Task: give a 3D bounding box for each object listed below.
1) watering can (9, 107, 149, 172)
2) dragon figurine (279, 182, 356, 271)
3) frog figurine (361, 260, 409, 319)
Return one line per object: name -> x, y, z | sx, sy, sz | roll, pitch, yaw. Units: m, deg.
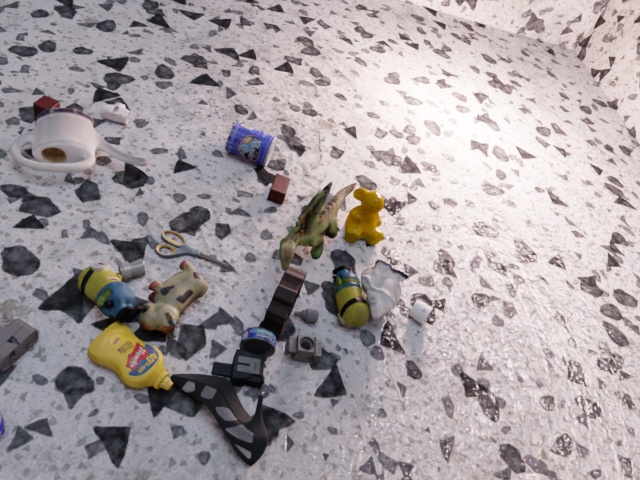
watering can -> -0.675, -0.273, 1.458 | 0.348, 0.229, 0.101 | -3, -39, -23
dragon figurine -> 0.004, -0.072, 1.428 | 0.122, 0.417, 0.238 | 34, -25, 5
frog figurine -> 0.162, 0.149, 1.410 | 0.122, 0.163, 0.135 | -5, -38, 39
